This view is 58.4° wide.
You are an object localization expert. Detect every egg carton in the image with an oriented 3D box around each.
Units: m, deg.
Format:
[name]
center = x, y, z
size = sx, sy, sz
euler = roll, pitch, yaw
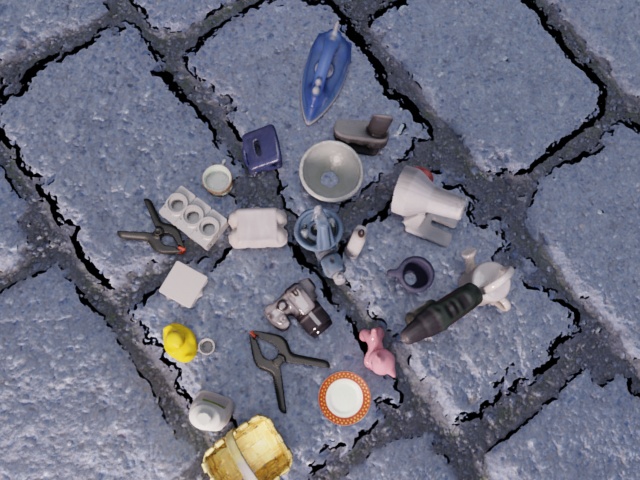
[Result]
[egg carton]
center = -0.157, -0.031, 1.457
size = 0.150, 0.069, 0.107
euler = -3, 79, -5

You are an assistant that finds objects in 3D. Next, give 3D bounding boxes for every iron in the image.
[iron]
center = 0.010, -0.444, 1.516
size = 0.118, 0.141, 0.258
euler = 16, 78, 0

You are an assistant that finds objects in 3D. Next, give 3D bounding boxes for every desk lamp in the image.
[desk lamp]
center = 0.269, -0.085, 1.426
size = 0.203, 0.213, 0.118
euler = 23, 78, 1

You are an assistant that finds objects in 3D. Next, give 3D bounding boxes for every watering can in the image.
[watering can]
center = 0.410, 0.100, 1.409
size = 0.173, 0.194, 0.101
euler = 32, 78, 3

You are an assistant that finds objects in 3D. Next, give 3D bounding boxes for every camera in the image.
[camera]
center = -0.046, 0.182, 1.407
size = 0.143, 0.101, 0.137
euler = -39, 84, -10

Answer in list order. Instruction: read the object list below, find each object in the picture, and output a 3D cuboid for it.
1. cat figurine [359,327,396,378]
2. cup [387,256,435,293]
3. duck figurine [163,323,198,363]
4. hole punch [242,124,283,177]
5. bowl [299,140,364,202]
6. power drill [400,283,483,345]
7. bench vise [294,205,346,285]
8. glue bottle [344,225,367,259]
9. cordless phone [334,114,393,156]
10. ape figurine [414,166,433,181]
[cat figurine]
center = 0.143, 0.274, 1.393
size = 0.067, 0.117, 0.128
euler = -11, 80, -6
[cup]
center = 0.221, 0.092, 1.447
size = 0.118, 0.095, 0.092
euler = 2, 78, -4
[duck figurine]
center = -0.342, 0.247, 1.379
size = 0.077, 0.086, 0.104
euler = -34, 83, -10
[hole punch]
center = -0.152, -0.233, 1.487
size = 0.101, 0.091, 0.108
euler = -13, 80, -6
[bowl]
center = 0.027, -0.171, 1.496
size = 0.167, 0.074, 0.167
euler = 1, 79, -4
[power drill]
center = 0.274, 0.186, 1.374
size = 0.230, 0.208, 0.075
euler = -31, 82, -9
[bench vise]
center = 0.022, -0.003, 1.388
size = 0.121, 0.219, 0.207
euler = -40, 84, -10
[glue bottle]
center = 0.094, -0.004, 1.417
size = 0.037, 0.173, 0.078
euler = 19, 78, 0
[cordless phone]
center = 0.112, -0.294, 1.471
size = 0.147, 0.185, 0.094
euler = 4, 78, -3
[ape figurine]
center = 0.266, -0.162, 1.503
size = 0.076, 0.092, 0.078
euler = -9, 79, -6
